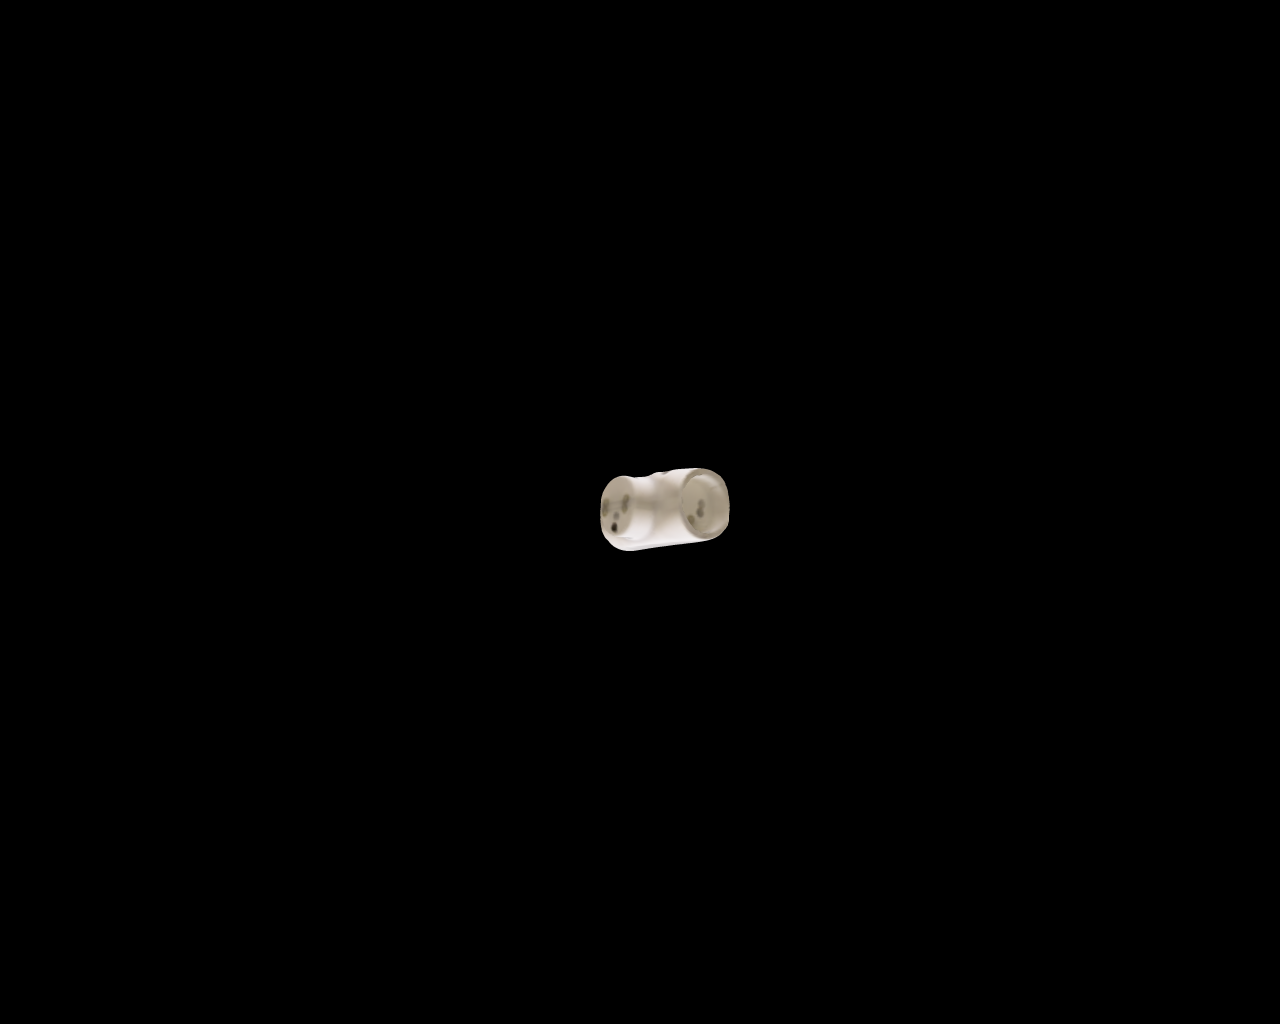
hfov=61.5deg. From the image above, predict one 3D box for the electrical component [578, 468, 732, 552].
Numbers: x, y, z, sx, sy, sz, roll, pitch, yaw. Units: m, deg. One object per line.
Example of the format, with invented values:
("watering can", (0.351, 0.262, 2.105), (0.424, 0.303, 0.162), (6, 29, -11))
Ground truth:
("electrical component", (0.001, -0.003, 0.650), (0.079, 0.044, 0.077), (7, -11, -39))
